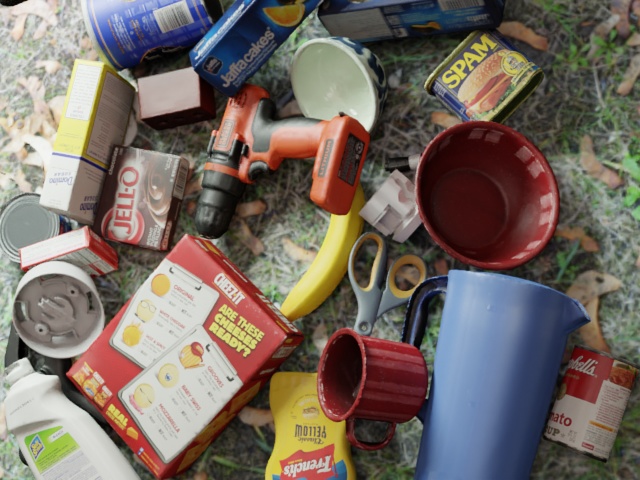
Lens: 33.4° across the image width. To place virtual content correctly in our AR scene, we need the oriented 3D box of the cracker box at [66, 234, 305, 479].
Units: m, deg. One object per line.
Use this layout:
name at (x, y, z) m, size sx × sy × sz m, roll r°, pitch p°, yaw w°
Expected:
cracker box at (-0.147, 0.127, 1.166) m, size 0.164 × 0.072 × 0.214 m, roll 44°, pitch 99°, yaw 17°

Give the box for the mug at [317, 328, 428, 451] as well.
mug at (0.053, 0.151, 1.063) m, size 0.081 × 0.093 × 0.117 m, roll 12°, pitch 72°, yaw -28°

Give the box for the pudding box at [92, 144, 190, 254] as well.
pudding box at (-0.208, -0.048, 1.241) m, size 0.090 × 0.039 × 0.113 m, roll 12°, pitch 83°, yaw 16°

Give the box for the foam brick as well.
foam brick at (-0.166, -0.165, 1.245) m, size 0.078 × 0.053 × 0.051 m, roll -11°, pitch 78°, yaw 13°

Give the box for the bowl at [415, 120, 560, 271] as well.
bowl at (0.167, -0.041, 1.118) m, size 0.162 × 0.055 × 0.162 m, roll 4°, pitch 75°, yaw -14°

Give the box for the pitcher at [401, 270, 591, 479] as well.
pitcher at (0.160, 0.154, 1.072) m, size 0.145 × 0.149 × 0.243 m, roll 15°, pitch 86°, yaw -15°

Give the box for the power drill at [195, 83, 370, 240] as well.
power drill at (-0.048, -0.078, 1.172) m, size 0.188 × 0.057 × 0.184 m, roll 12°, pitch 84°, yaw 34°

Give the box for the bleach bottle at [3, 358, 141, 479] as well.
bleach bottle at (-0.264, 0.238, 1.168) m, size 0.102 × 0.068 × 0.251 m, roll -34°, pitch 83°, yaw 7°

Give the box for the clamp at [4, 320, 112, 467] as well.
clamp at (-0.306, 0.163, 1.229) m, size 0.120 × 0.039 × 0.171 m, roll -16°, pitch 81°, yaw 1°

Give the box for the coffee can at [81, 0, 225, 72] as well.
coffee can at (-0.192, -0.266, 1.243) m, size 0.140 × 0.102 × 0.103 m, roll -17°, pitch 76°, yaw 10°

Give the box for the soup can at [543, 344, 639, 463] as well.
soup can at (0.271, 0.163, 1.067) m, size 0.068 × 0.068 × 0.102 m, roll 19°, pitch 85°, yaw 16°

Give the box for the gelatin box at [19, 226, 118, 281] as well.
gelatin box at (-0.288, 0.022, 1.229) m, size 0.089 × 0.073 × 0.030 m, roll -19°, pitch 62°, yaw 10°

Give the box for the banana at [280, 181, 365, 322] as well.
banana at (0.010, 0.001, 1.180) m, size 0.070 × 0.037 × 0.198 m, roll 11°, pitch 83°, yaw 23°

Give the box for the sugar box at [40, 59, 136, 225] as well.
sugar box at (-0.268, -0.111, 1.240) m, size 0.048 × 0.093 × 0.176 m, roll 13°, pitch 83°, yaw 17°

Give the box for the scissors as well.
scissors at (0.066, 0.089, 1.134) m, size 0.096 × 0.016 × 0.202 m, roll 5°, pitch 72°, yaw -7°

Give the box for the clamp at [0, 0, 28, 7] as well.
clamp at (-0.282, -0.334, 1.285) m, size 0.210 × 0.036 × 0.164 m, roll 1°, pitch 46°, yaw 9°

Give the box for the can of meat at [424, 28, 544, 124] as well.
can of meat at (0.179, -0.172, 1.158) m, size 0.102 × 0.057 × 0.084 m, roll -45°, pitch 75°, yaw 2°

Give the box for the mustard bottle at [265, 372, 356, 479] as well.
mustard bottle at (-0.009, 0.237, 1.129) m, size 0.096 × 0.058 × 0.191 m, roll 2°, pitch 81°, yaw 6°

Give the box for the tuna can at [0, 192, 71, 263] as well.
tuna can at (-0.342, -0.012, 1.271) m, size 0.086 × 0.033 × 0.086 m, roll -3°, pitch 79°, yaw 14°

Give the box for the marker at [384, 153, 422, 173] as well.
marker at (0.130, -0.090, 1.174) m, size 0.121 × 0.020 × 0.020 m, roll -9°, pitch 78°, yaw 13°
